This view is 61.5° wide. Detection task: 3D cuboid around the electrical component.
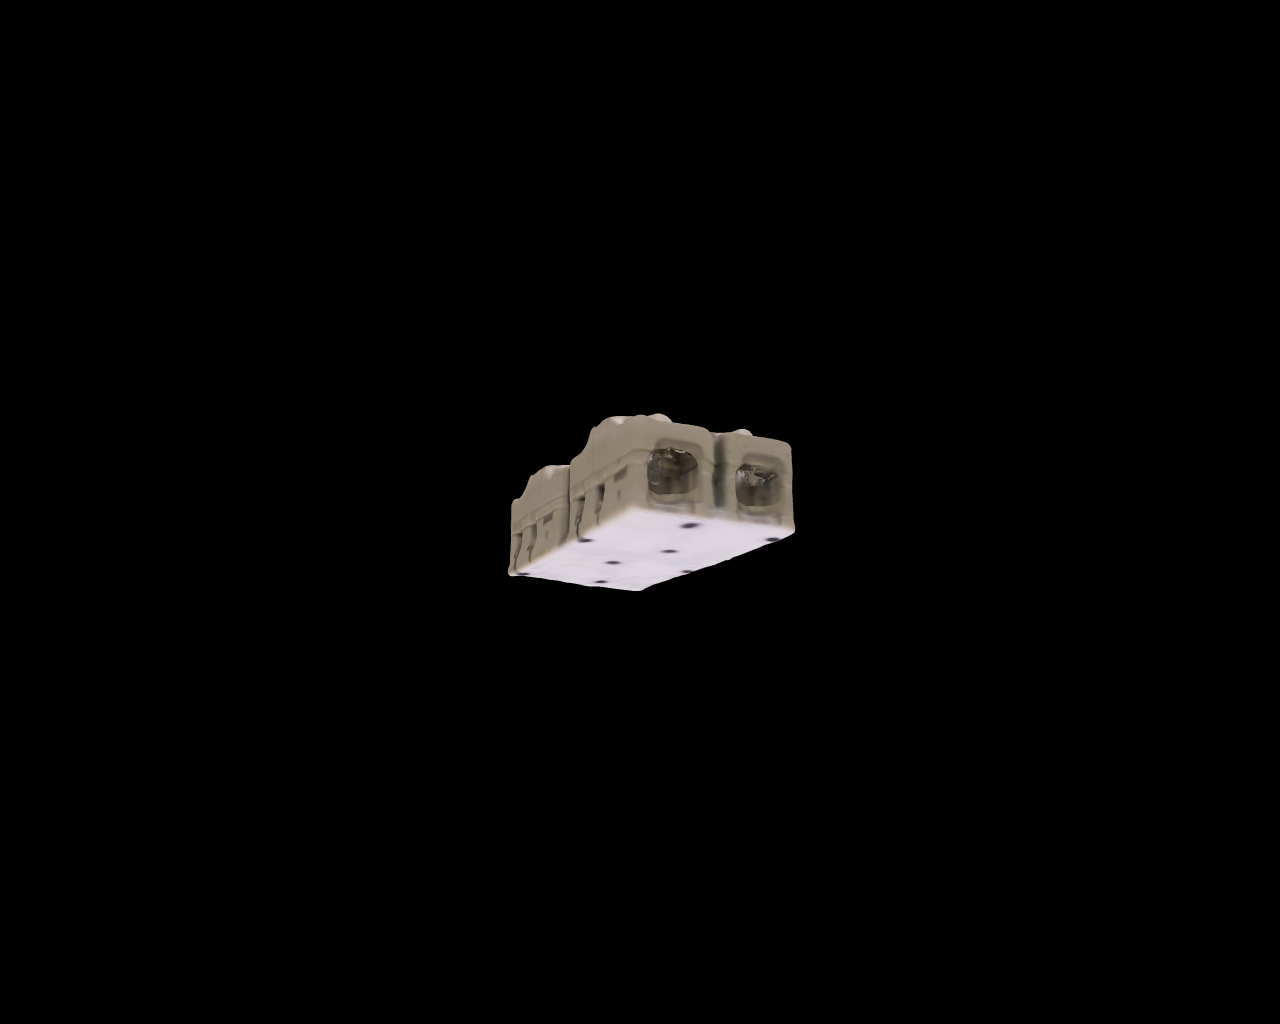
[{"bbox_3d":[0.001,-0.003,0.650,0.105,0.060,0.186,8,-18,-27],"label":"electrical component"}]
